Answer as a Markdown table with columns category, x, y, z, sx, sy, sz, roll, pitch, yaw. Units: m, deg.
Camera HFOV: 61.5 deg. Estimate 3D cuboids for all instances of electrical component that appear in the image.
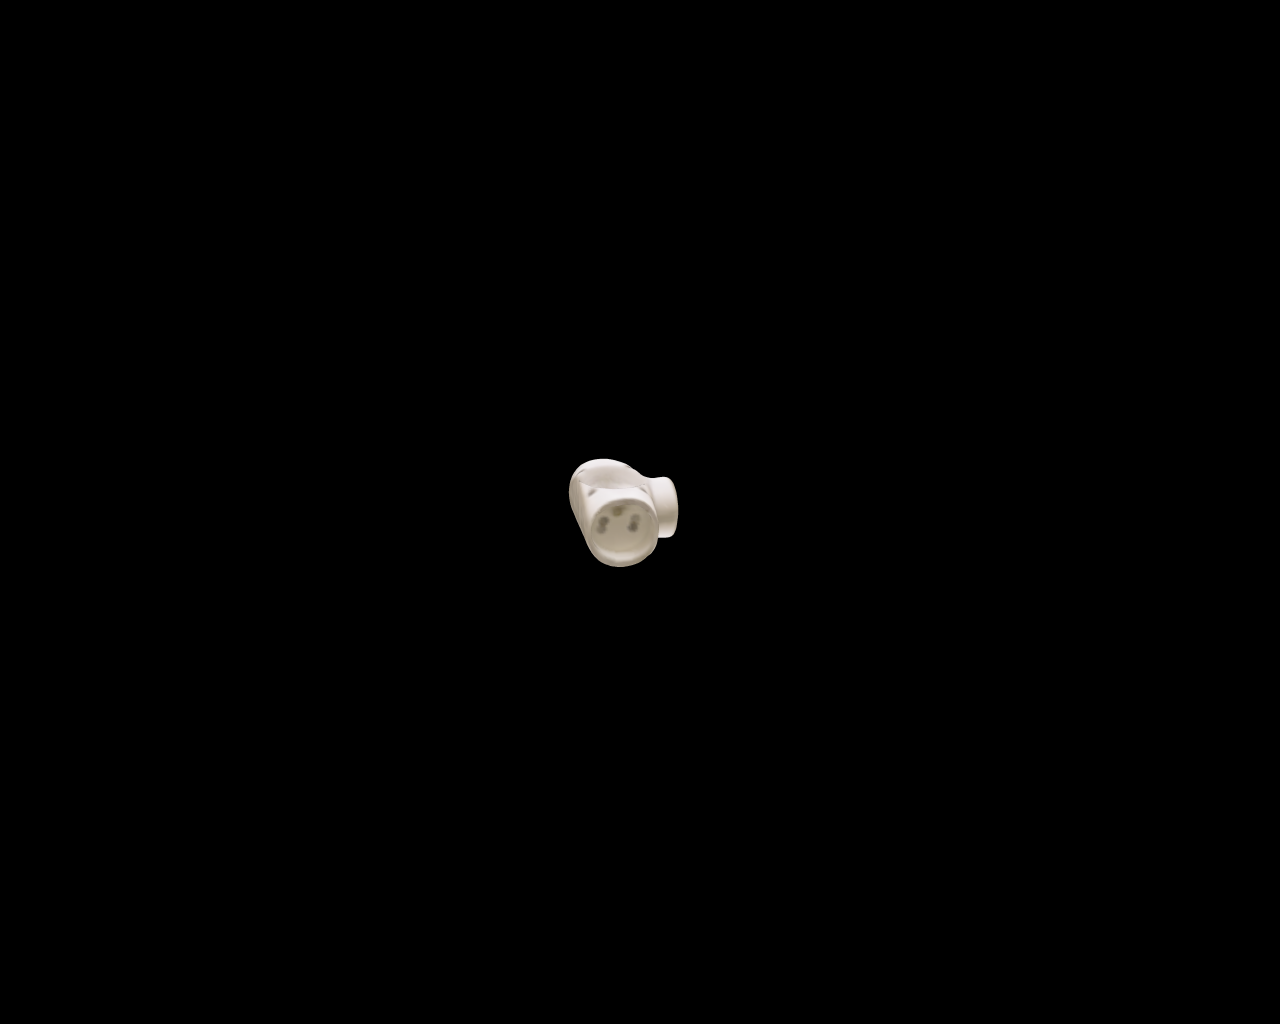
| category | x | y | z | sx | sy | sz | roll | pitch | yaw |
| --- | --- | --- | --- | --- | --- | --- | --- | --- | --- |
| electrical component | 0.001 | -0.003 | 0.650 | 0.079 | 0.044 | 0.077 | -4 | 21 | -11 |
